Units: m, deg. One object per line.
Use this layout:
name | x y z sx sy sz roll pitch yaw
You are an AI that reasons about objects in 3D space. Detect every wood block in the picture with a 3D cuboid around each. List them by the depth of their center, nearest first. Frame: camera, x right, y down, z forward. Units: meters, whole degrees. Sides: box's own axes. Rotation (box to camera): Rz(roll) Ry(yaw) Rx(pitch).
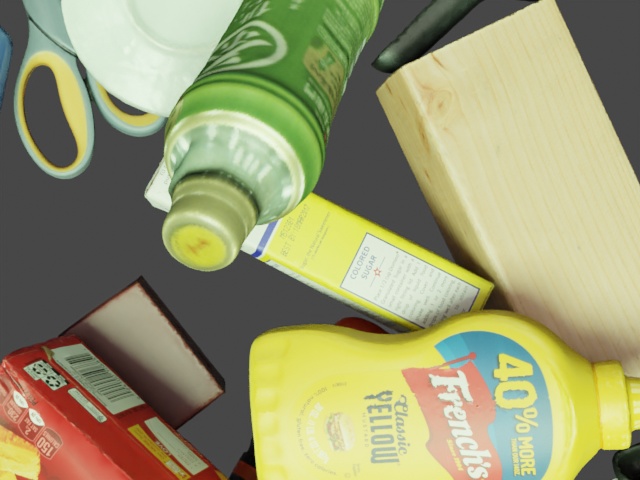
wood block | 0.118 -0.011 0.577 0.091 0.090 0.206 -26 92 -4

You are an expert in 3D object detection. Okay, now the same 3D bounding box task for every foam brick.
foam brick | -0.095 0.064 0.580 0.051 0.053 0.078 -38 95 -3

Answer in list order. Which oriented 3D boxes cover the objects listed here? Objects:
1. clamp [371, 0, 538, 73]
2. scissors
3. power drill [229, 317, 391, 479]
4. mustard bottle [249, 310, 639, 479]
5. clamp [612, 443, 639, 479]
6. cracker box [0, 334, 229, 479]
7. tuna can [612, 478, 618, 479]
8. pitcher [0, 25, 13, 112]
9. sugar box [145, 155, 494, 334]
clamp | 0.090 -0.177 0.599 0.171 0.039 0.120 -22 98 -2
scissors | -0.137 -0.136 0.592 0.096 0.016 0.202 -6 92 -6
power drill | 0.040 0.151 0.546 0.188 0.057 0.184 27 75 21
mustard bottle | 0.066 0.082 0.502 0.192 0.058 0.096 -6 88 10
clamp | 0.263 0.094 0.576 0.209 0.036 0.165 24 118 -38
cracker box | -0.133 0.179 0.502 0.164 0.072 0.214 41 103 12
tuna can | 0.163 0.169 0.586 0.086 0.086 0.034 -38 96 -3
pitcher | -0.245 -0.006 0.537 0.149 0.145 0.243 15 86 -17
sugar box | -0.004 0.000 0.566 0.176 0.093 0.048 29 86 -5
